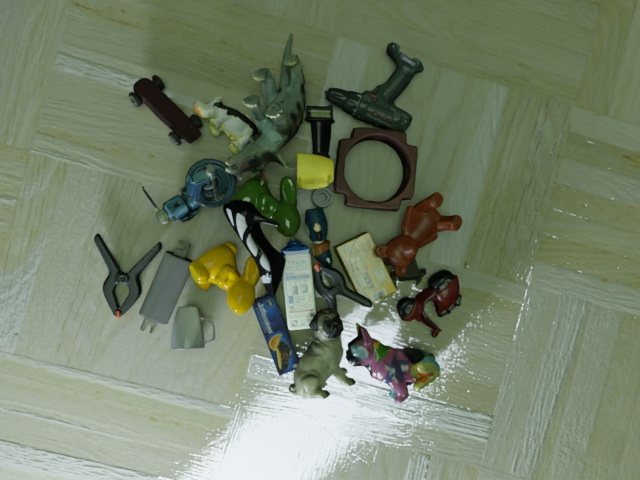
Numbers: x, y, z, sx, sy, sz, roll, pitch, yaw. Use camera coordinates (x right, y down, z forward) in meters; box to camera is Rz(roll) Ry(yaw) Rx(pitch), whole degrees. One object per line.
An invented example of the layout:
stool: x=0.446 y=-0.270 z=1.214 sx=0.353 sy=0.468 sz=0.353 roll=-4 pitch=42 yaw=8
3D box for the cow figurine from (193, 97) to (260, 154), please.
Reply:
cow figurine: x=-0.233 y=-0.303 z=1.344 sx=0.167 sy=0.068 sz=0.098 roll=44 pitch=73 yaw=-7

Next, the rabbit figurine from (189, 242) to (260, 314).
rabbit figurine: x=-0.217 y=0.100 z=1.327 sx=0.162 sy=0.121 sz=0.173 roll=-31 pitch=73 yaw=-25

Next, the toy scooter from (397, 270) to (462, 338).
toy scooter: x=0.298 y=0.172 z=1.386 sx=0.184 sy=0.075 sz=0.135 roll=-35 pitch=99 yaw=-5

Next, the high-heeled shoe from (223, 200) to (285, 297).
high-heeled shoe: x=-0.162 y=0.024 z=1.271 sx=0.145 sy=0.086 sz=0.248 roll=15 pitch=122 yaw=15

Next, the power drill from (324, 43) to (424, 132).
power drill: x=0.154 y=-0.393 z=1.370 sx=0.232 sy=0.086 sz=0.207 roll=30 pitch=84 yaw=-5

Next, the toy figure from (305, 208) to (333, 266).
toy figure: x=-0.001 y=-0.005 z=1.369 sx=0.058 sy=0.064 sz=0.154 roll=-7 pitch=96 yaw=31

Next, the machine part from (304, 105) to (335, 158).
machine part: x=0.001 y=-0.278 z=1.381 sx=0.084 sy=0.039 sz=0.138 roll=-4 pitch=89 yaw=-13

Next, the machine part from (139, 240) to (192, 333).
machine part: x=-0.380 y=0.117 z=1.333 sx=0.079 sy=0.079 sz=0.243 roll=24 pitch=87 yaw=-4

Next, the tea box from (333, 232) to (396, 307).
tea box: x=0.113 y=0.073 z=1.374 sx=0.098 sy=0.068 sz=0.169 roll=-24 pitch=92 yaw=-6

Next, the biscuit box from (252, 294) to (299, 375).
biscuit box: x=-0.112 y=0.236 z=1.362 sx=0.063 sy=0.059 sz=0.202 roll=-21 pitch=92 yaw=-4

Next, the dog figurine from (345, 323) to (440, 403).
dog figurine: x=0.175 y=0.291 z=1.363 sx=0.191 sy=0.108 sz=0.219 roll=-34 pitch=90 yaw=-3

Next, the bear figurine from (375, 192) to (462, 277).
bear figurine: x=0.240 y=-0.010 z=1.338 sx=0.120 sy=0.132 sz=0.196 roll=48 pitch=64 yaw=-15

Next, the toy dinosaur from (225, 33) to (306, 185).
toy dinosaur: x=-0.094 y=-0.313 z=1.318 sx=0.131 sy=0.192 sz=0.405 roll=10 pitch=56 yaw=19

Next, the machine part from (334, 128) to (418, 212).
machine part: x=0.139 y=-0.177 z=1.367 sx=0.201 sy=0.087 sz=0.201 roll=5 pitch=90 yaw=-6

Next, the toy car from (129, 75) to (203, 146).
toy car: x=-0.383 y=-0.320 z=1.343 sx=0.202 sy=0.053 sz=0.089 roll=44 pitch=67 yaw=-5

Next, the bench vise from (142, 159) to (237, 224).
bench vise: x=-0.290 y=-0.121 z=1.268 sx=0.224 sy=0.240 sz=0.129 roll=-22 pitch=87 yaw=-20

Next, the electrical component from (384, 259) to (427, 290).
electrical component: x=0.222 y=0.083 z=1.393 sx=0.102 sy=0.045 sz=0.078 roll=-10 pitch=60 yaw=-13

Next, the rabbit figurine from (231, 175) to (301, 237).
rabbit figurine: x=-0.116 y=-0.076 z=1.335 sx=0.170 sy=0.121 sz=0.159 roll=30 pitch=67 yaw=10

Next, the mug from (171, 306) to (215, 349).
mug: x=-0.318 y=0.217 z=1.337 sx=0.110 sy=0.081 sz=0.107 roll=-4 pitch=81 yaw=0

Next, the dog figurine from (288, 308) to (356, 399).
dog figurine: x=-0.014 y=0.270 z=1.298 sx=0.172 sy=0.121 sz=0.190 roll=-22 pitch=101 yaw=-20
